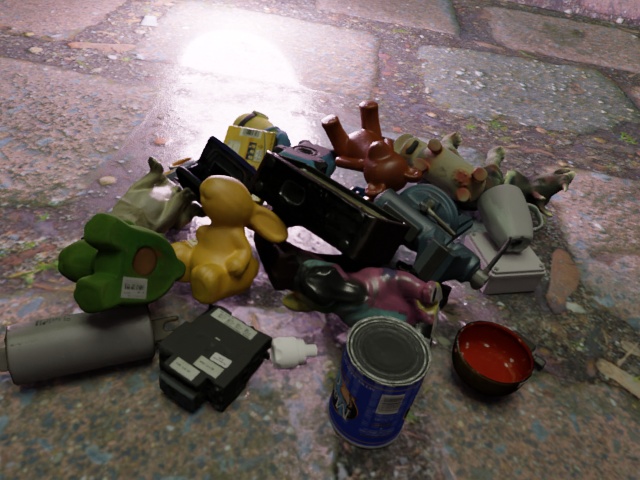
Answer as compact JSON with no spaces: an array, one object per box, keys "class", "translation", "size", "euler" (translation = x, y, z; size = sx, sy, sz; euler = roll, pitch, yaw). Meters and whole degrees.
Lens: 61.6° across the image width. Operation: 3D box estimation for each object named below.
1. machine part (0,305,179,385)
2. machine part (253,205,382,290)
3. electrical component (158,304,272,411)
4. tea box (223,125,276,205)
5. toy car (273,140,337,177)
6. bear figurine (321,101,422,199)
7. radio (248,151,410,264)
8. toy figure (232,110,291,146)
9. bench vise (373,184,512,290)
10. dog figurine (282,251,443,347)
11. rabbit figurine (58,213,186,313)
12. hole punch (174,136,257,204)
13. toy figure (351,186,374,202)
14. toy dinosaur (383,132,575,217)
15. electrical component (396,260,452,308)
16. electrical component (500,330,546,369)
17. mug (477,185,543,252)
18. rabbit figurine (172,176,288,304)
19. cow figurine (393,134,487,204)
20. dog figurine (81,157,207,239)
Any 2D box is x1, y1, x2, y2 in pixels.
[{"class":"machine part","translation":[-0.305,0.131,0.695],"size":[0.243,0.079,0.079],"euler":[-8,43,-21]},{"class":"machine part","translation":[-0.002,-0.003,0.916],"size":[0.201,0.087,0.201],"euler":[-7,43,-22]},{"class":"electrical component","translation":[-0.147,0.158,0.716],"size":[0.115,0.058,0.134],"euler":[27,43,22]},{"class":"tea box","translation":[-0.143,-0.126,1.008],"size":[0.098,0.068,0.169],"euler":[11,59,0]},{"class":"toy car","translation":[-0.032,-0.130,1.044],"size":[0.109,0.102,0.161],"euler":[22,25,14]},{"class":"bear figurine","translation":[0.091,-0.160,0.966],"size":[0.120,0.131,0.196],"euler":[-22,27,-5]},{"class":"radio","translation":[0.010,-0.051,0.811],"size":[0.230,0.073,0.131],"euler":[33,12,26]},{"class":"toy figure","translation":[-0.119,-0.211,1.140],"size":[0.089,0.082,0.180],"euler":[-16,49,-31]},{"class":"bench vise","translation":[0.207,-0.016,0.898],"size":[0.224,0.128,0.240],"euler":[30,27,23]},{"class":"dog figurine","translation":[0.060,0.085,0.782],"size":[0.219,0.108,0.191],"euler":[15,-5,19]},{"class":"rabbit figurine","translation":[-0.276,0.023,0.728],"size":[0.170,0.121,0.159],"euler":[3,4,37]},{"class":"hole punch","translation":[-0.167,-0.094,0.883],"size":[0.142,0.116,0.092],"euler":[37,72,-1]},{"class":"toy figure","translation":[0.097,-0.048,1.014],"size":[0.064,0.057,0.155],"euler":[-4,37,-26]},{"class":"toy dinosaur","translation":[0.291,-0.120,1.104],"size":[0.405,0.131,0.192],"euler":[11,39,10]},{"class":"electrical component","translation":[0.169,0.074,0.900],"size":[0.102,0.045,0.078],"euler":[23,13,10]},{"class":"electrical component","translation":[0.298,0.171,0.827],"size":[0.063,0.021,0.094],"euler":[-28,54,-36]},{"class":"mug","translation":[0.341,-0.031,0.948],"size":[0.109,0.080,0.107],"euler":[6,52,-14]},{"class":"rabbit figurine","translation":[-0.129,-0.009,0.782],"size":[0.162,0.173,0.122],"euler":[-8,22,-29]},{"class":"cow figurine","translation":[0.222,-0.139,1.014],"size":[0.195,0.085,0.127],"euler":[36,6,20]},{"class":"dog figurine","translation":[-0.296,-0.020,0.881],"size":[0.121,0.172,0.190],"euler":[38,78,12]}]
